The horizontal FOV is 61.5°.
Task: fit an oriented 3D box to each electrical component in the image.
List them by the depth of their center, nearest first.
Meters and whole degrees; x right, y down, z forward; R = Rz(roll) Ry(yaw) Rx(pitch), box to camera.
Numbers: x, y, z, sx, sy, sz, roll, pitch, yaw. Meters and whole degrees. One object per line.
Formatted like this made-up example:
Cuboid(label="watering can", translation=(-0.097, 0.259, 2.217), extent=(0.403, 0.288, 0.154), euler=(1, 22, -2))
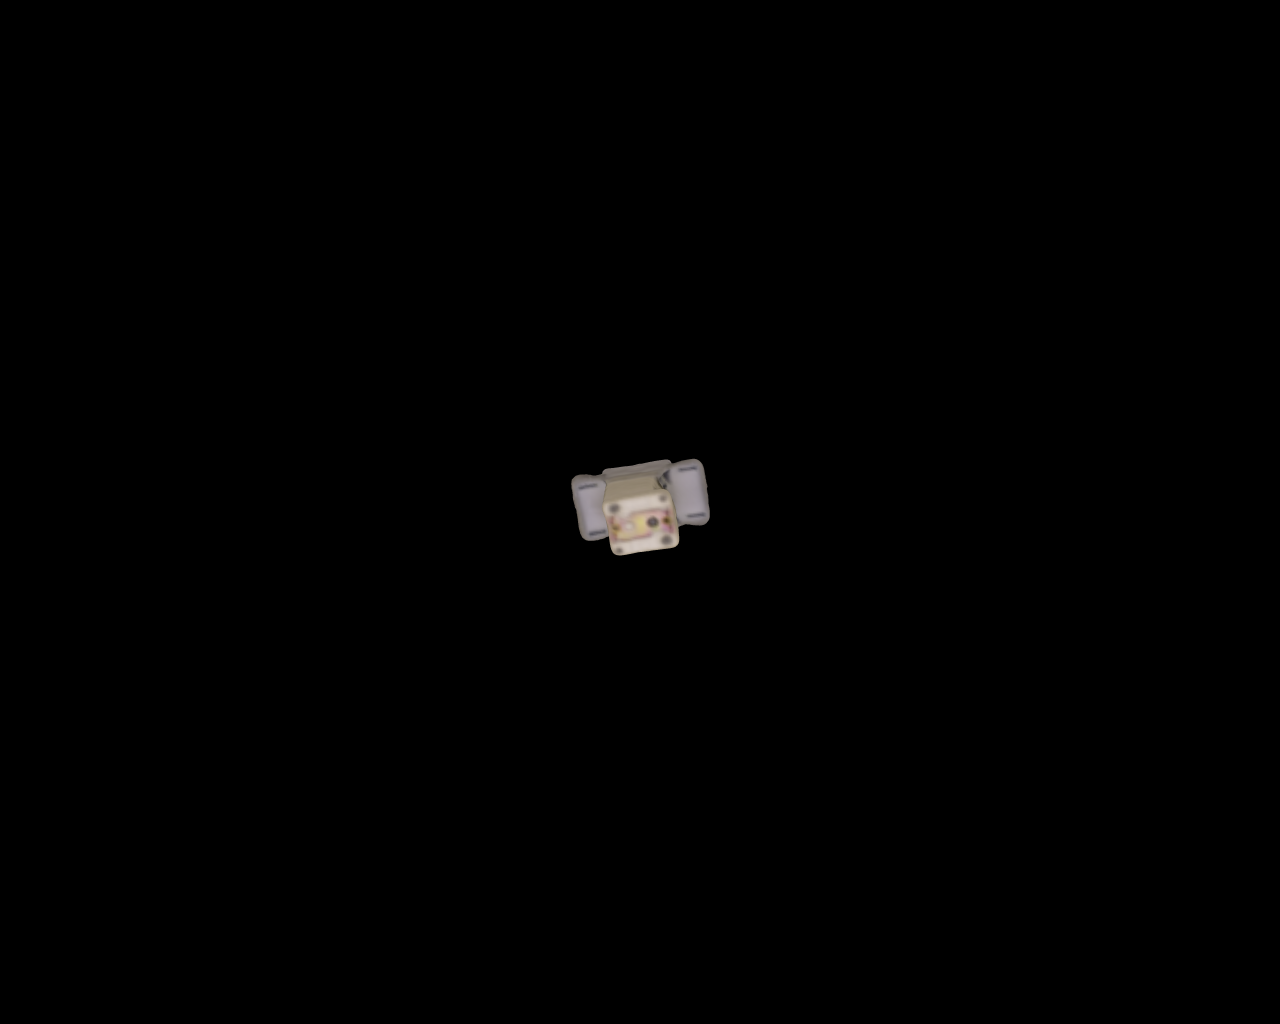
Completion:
Cuboid(label="electrical component", translation=(0.001, -0.003, 0.650), extent=(0.081, 0.042, 0.064), euler=(-10, 20, 3))
